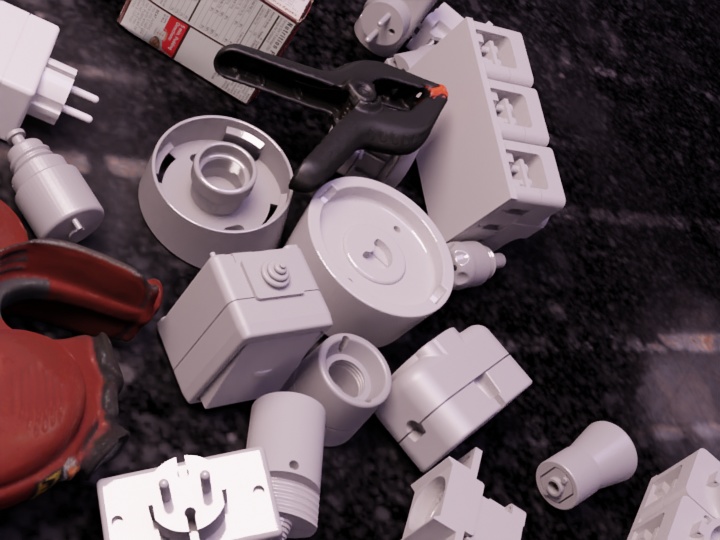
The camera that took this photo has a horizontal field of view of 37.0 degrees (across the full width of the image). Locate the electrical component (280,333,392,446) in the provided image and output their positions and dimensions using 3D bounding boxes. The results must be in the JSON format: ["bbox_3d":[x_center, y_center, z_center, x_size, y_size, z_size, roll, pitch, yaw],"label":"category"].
[{"bbox_3d":[-0.014,0.070,0.644,0.055,0.047,0.055,20,47,-23],"label":"electrical component"}]

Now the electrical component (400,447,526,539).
[{"bbox_3d":[0.062,0.152,0.639,0.064,0.042,0.081,34,43,-12],"label":"electrical component"}]

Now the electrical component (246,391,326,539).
[{"bbox_3d":[-0.043,0.112,0.591,0.043,0.043,0.081,22,46,-21],"label":"electrical component"}]

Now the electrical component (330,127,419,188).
[{"bbox_3d":[0.010,-0.094,0.790,0.057,0.058,0.078,27,44,-12],"label":"electrical component"}]

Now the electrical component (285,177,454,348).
[{"bbox_3d":[0.000,0.000,0.702,0.108,0.060,0.108,20,47,-23],"label":"electrical component"}]

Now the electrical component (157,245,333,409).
[{"bbox_3d":[-0.062,0.031,0.604,0.062,0.096,0.061,-6,62,-40],"label":"electrical component"}]

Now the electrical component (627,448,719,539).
[{"bbox_3d":[0.225,0.200,0.706,0.089,0.061,0.150,42,43,1],"label":"electrical component"}]

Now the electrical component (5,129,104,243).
[{"bbox_3d":[-0.181,-0.048,0.622,0.040,0.040,0.078,-21,71,-45],"label":"electrical component"}]

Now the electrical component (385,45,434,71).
[{"bbox_3d":[0.047,-0.163,0.887,0.046,0.040,0.040,-18,68,-38],"label":"electrical component"}]

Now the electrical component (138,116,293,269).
[{"bbox_3d":[-0.091,-0.048,0.689,0.099,0.064,0.099,10,57,-15],"label":"electrical component"}]

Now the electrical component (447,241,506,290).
[{"bbox_3d":[0.083,-0.005,0.788,0.061,0.035,0.035,-7,61,-42],"label":"electrical component"}]

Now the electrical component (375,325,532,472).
[{"bbox_3d":[0.057,0.077,0.684,0.059,0.053,0.095,50,41,11],"label":"electrical component"}]

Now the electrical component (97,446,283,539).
[{"bbox_3d":[-0.082,0.113,0.516,0.083,0.075,0.047,-10,60,-11],"label":"electrical component"}]

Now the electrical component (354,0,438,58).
[{"bbox_3d":[0.025,-0.209,0.879,0.044,0.077,0.079,40,42,-4],"label":"electrical component"}]

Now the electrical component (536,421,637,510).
[{"bbox_3d":[0.149,0.133,0.721,0.065,0.044,0.044,-20,70,-39],"label":"electrical component"}]

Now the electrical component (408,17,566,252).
[{"bbox_3d":[0.092,-0.098,0.812,0.062,0.089,0.150,5,65,-34],"label":"electrical component"}]

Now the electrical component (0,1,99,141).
[{"bbox_3d":[-0.198,-0.113,0.657,0.077,0.047,0.065,23,46,-20],"label":"electrical component"}]

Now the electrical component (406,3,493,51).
[{"bbox_3d":[0.079,-0.195,0.935,0.064,0.042,0.081,41,41,1],"label":"electrical component"}]
